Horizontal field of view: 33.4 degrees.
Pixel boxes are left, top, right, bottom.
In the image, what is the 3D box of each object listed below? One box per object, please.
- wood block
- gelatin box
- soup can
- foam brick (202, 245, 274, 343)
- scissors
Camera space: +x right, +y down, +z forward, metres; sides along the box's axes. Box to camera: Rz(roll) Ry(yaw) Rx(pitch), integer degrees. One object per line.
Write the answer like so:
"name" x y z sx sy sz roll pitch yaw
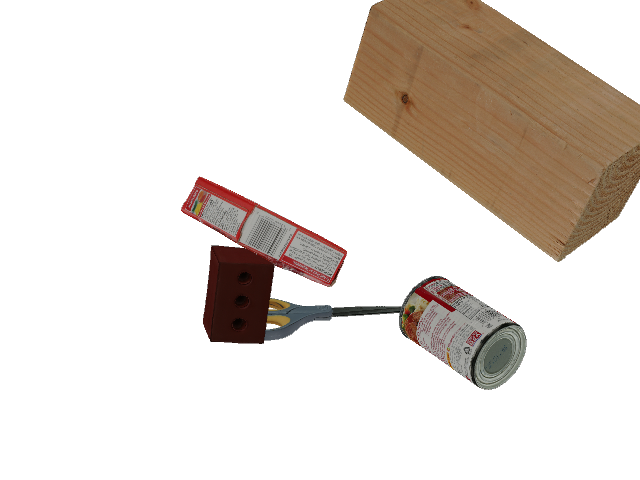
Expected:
"wood block" 0.128 -0.092 0.768 0.206 0.091 0.090 40 47 23
"gelatin box" -0.037 -0.005 0.705 0.089 0.030 0.073 27 0 -40
"soup can" 0.130 0.084 0.980 0.068 0.068 0.102 0 23 -39
"foam brick" -0.076 0.049 0.983 0.053 0.078 0.051 4 14 -15
"scissors" -0.005 0.089 1.194 0.201 0.016 0.096 4 22 0
